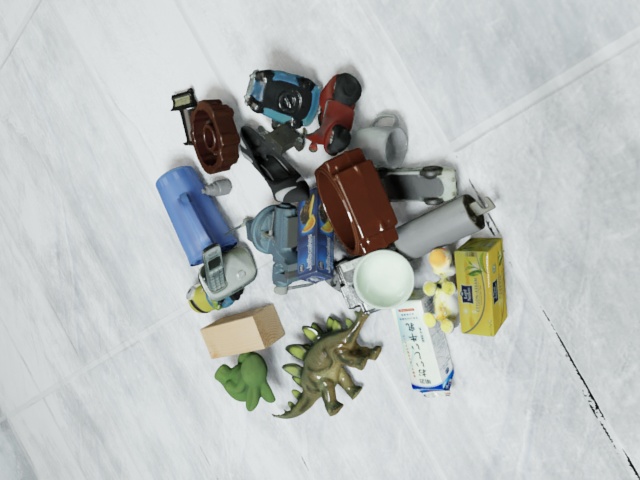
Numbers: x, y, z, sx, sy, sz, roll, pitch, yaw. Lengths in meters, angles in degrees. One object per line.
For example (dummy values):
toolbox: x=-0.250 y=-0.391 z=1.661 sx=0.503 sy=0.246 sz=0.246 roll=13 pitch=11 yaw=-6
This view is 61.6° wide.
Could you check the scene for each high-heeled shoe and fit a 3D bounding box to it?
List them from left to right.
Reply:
high-heeled shoe: x=-0.102 y=-0.173 z=1.194 sx=0.249 sy=0.086 sz=0.145 roll=28 pitch=144 yaw=52

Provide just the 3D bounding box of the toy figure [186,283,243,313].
toy figure: x=-0.287 y=0.153 z=1.453 sx=0.180 sy=0.082 sz=0.089 roll=-9 pitch=98 yaw=32

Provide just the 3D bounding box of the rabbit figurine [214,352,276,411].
rabbit figurine: x=-0.187 y=0.360 z=1.390 sx=0.159 sy=0.121 sz=0.170 roll=63 pitch=147 yaw=20

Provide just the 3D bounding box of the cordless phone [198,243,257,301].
cordless phone: x=-0.232 y=0.052 z=1.321 sx=0.089 sy=0.146 sz=0.184 roll=46 pitch=151 yaw=27

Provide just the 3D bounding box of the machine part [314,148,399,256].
machine part: x=0.067 y=-0.071 z=1.080 sx=0.201 sy=0.087 sz=0.201 roll=65 pitch=169 yaw=-3

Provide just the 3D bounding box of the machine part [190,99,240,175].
machine part: x=-0.251 y=-0.246 z=1.284 sx=0.180 sy=0.056 sz=0.179 roll=27 pitch=124 yaw=48

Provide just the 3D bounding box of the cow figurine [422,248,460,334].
cow figurine: x=0.256 y=0.093 z=1.073 sx=0.068 sy=0.098 sz=0.167 roll=8 pitch=105 yaw=38

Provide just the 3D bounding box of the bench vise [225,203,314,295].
bench vise: x=-0.114 y=0.008 z=1.278 sx=0.241 sy=0.129 sz=0.223 roll=24 pitch=129 yaw=47

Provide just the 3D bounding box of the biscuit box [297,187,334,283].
biscuit box: x=-0.009 y=-0.009 z=1.170 sx=0.063 sy=0.059 sz=0.202 roll=-20 pitch=60 yaw=38

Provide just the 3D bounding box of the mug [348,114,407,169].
mug: x=0.112 y=-0.201 z=1.084 sx=0.107 sy=0.080 sz=0.109 roll=11 pitch=92 yaw=38

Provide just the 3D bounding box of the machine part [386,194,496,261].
machine part: x=0.233 y=-0.022 z=1.062 sx=0.243 sy=0.079 sz=0.079 roll=-28 pitch=89 yaw=35

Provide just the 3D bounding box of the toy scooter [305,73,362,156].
toy scooter: x=0.020 y=-0.246 z=1.106 sx=0.135 sy=0.075 sz=0.184 roll=-23 pitch=54 yaw=58

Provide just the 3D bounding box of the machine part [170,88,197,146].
machine part: x=-0.334 y=-0.307 z=1.362 sx=0.084 sy=0.039 sz=0.138 roll=-10 pitch=98 yaw=26

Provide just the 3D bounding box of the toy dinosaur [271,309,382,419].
toy dinosaur: x=0.007 y=0.317 z=1.307 sx=0.199 sy=0.105 sz=0.471 roll=41 pitch=118 yaw=27

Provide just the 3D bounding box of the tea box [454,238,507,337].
tea box: x=0.312 y=0.088 z=1.034 sx=0.068 sy=0.098 sz=0.169 roll=2 pitch=108 yaw=33

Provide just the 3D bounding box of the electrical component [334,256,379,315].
electrical component: x=0.101 y=0.092 z=1.170 sx=0.115 sy=0.058 sz=0.134 roll=-20 pitch=92 yaw=11

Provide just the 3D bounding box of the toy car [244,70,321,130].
toy car: x=-0.087 y=-0.307 z=1.154 sx=0.103 sy=0.161 sz=0.109 roll=-131 pitch=54 yaw=-64

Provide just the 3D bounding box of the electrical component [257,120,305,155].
electrical component: x=-0.080 y=-0.237 z=1.203 sx=0.102 sy=0.078 sz=0.045 roll=49 pitch=148 yaw=16

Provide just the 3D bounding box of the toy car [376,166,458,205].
toy car: x=0.177 y=-0.110 z=1.083 sx=0.202 sy=0.056 sz=0.073 roll=3 pitch=113 yaw=34
